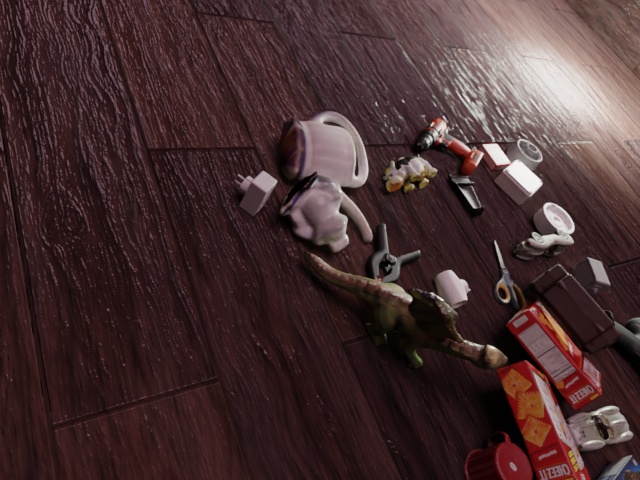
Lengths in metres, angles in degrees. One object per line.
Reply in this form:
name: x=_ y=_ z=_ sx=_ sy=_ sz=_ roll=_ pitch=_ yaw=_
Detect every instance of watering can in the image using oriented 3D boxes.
watering can: x=0.019 y=-0.162 z=1.195 sx=0.224 sy=0.102 sz=0.354 roll=6 pitch=62 yaw=-25

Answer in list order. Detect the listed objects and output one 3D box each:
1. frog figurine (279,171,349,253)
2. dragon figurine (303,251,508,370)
frog figurine: x=0.003 y=-0.055 z=1.093 sx=0.158 sy=0.123 sz=0.138 roll=42 pitch=77 yaw=-18
dragon figurine: x=0.160 y=0.122 z=0.944 sx=0.409 sy=0.239 sz=0.124 roll=35 pitch=65 yaw=-5
